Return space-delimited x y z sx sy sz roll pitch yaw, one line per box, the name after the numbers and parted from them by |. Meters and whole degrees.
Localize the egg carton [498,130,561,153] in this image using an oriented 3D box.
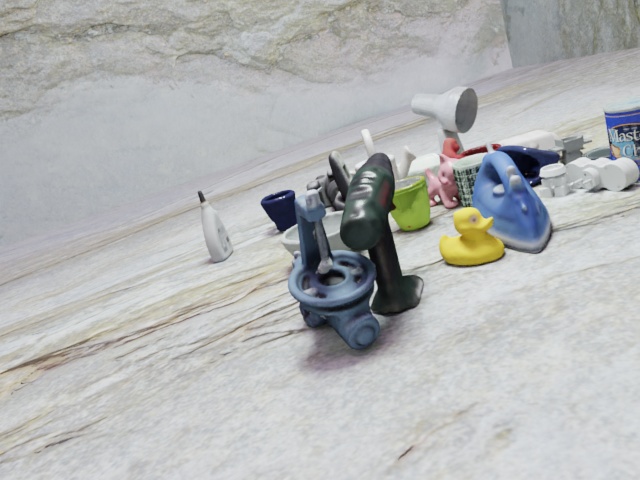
0.492 -0.212 1.364 0.150 0.069 0.107 -16 16 3 | egg carton

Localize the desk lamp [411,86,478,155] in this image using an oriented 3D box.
0.340 -0.308 1.578 0.118 0.214 0.202 -31 21 -38 | desk lamp

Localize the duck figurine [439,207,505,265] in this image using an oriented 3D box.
0.239 -0.010 0.926 0.104 0.086 0.078 -5 20 37 | duck figurine

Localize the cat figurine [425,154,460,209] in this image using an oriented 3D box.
0.275 -0.134 1.242 0.067 0.118 0.127 -26 18 -26 | cat figurine

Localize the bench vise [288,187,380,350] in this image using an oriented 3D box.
-0.012 0.033 0.799 0.122 0.220 0.206 -29 20 -34 | bench vise

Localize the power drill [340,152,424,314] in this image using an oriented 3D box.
0.092 -0.009 0.853 0.075 0.209 0.230 -11 17 20 | power drill

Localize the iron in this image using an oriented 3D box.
0.325 -0.084 0.981 0.118 0.141 0.258 -15 16 8 | iron

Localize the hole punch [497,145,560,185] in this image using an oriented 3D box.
0.451 -0.174 1.239 0.101 0.091 0.108 -22 17 -17 | hole punch

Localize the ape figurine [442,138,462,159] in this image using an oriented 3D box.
0.351 -0.225 1.512 0.076 0.092 0.077 -17 16 0 | ape figurine

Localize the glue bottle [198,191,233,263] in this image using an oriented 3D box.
-0.258 -0.037 1.373 0.037 0.173 0.078 -13 17 16 | glue bottle

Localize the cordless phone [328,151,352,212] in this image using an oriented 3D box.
0.070 -0.118 1.279 0.094 0.185 0.147 -14 17 12 | cordless phone

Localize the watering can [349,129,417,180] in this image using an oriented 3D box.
0.142 -0.175 1.378 0.173 0.194 0.100 -21 17 -13 | watering can

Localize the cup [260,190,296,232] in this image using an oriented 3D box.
-0.102 -0.072 1.468 0.092 0.095 0.117 -25 18 -23 | cup

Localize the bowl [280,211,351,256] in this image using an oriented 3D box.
0.010 0.004 1.136 0.167 0.075 0.167 -16 16 5 | bowl

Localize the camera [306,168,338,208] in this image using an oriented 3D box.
0.035 -0.136 1.529 0.143 0.101 0.137 -16 16 4 | camera
